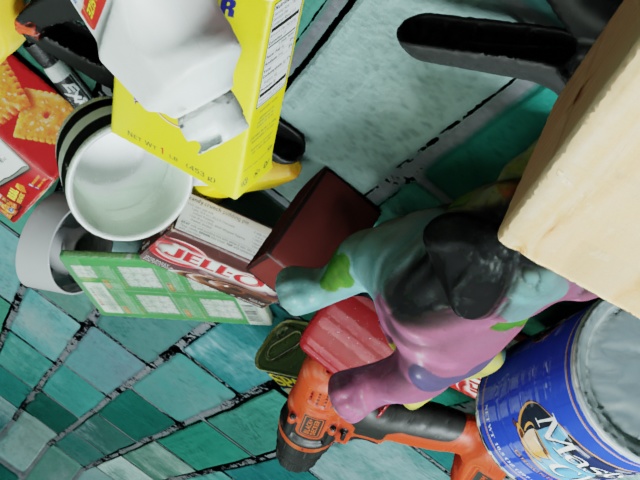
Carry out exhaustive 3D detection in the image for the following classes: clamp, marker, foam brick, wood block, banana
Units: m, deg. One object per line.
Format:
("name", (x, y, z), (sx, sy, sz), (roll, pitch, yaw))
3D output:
("clamp", (-0.111, -0.131, 0.673), (0.210, 0.036, 0.164), (21, 151, 20))
("marker", (-0.189, -0.114, 0.826), (0.020, 0.020, 0.121), (11, 147, 42))
("foam brick", (-0.005, 0.001, 0.731), (0.051, 0.078, 0.053), (37, 157, -8))
("clamp", (0.114, -0.082, 0.472), (0.171, 0.039, 0.120), (37, 157, -5))
("wood block", (0.149, -0.064, 0.353), (0.090, 0.090, 0.206), (28, 146, 2))
("banana", (-0.071, -0.039, 0.798), (0.069, 0.037, 0.198), (20, 160, -12))

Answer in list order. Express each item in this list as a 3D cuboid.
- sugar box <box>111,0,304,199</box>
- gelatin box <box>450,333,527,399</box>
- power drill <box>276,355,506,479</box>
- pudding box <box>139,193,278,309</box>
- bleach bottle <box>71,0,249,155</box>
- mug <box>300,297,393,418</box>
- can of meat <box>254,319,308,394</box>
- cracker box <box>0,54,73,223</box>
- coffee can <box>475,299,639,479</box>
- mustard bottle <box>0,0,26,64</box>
("sugar box", (-0.060, -0.114, 0.564), (0.093, 0.048, 0.176), (28, 137, 15))
("gelatin box", (0.131, 0.096, 0.786), (0.073, 0.030, 0.089), (26, 154, 20))
("power drill", (0.058, 0.167, 0.893), (0.187, 0.057, 0.185), (15, 145, -1))
("pudding box", (-0.072, 0.010, 0.813), (0.113, 0.039, 0.090), (22, 159, -18))
("bleach bottle", (-0.099, -0.157, 0.479), (0.103, 0.068, 0.251), (-10, 110, 58))
("mug", (0.044, 0.062, 0.782), (0.081, 0.093, 0.117), (37, 126, 8))
("can of meat", (0.004, 0.122, 0.966), (0.102, 0.057, 0.084), (3, 143, 49))
("cracker box", (-0.305, -0.122, 0.899), (0.213, 0.072, 0.164), (42, 154, -12))
("coffee can", (0.168, 0.095, 0.649), (0.103, 0.102, 0.140), (36, 156, -2))
("mustard bottle", (-0.248, -0.177, 0.740), (0.096, 0.058, 0.192), (33, 156, 10))
